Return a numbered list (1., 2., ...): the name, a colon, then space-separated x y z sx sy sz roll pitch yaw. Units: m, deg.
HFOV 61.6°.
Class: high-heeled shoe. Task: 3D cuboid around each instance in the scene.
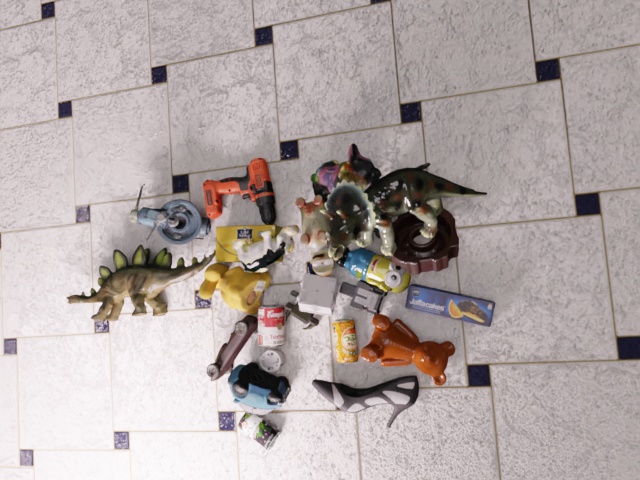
1. high-heeled shoe: 0.112 0.352 1.310 0.249 0.086 0.145 24 89 12

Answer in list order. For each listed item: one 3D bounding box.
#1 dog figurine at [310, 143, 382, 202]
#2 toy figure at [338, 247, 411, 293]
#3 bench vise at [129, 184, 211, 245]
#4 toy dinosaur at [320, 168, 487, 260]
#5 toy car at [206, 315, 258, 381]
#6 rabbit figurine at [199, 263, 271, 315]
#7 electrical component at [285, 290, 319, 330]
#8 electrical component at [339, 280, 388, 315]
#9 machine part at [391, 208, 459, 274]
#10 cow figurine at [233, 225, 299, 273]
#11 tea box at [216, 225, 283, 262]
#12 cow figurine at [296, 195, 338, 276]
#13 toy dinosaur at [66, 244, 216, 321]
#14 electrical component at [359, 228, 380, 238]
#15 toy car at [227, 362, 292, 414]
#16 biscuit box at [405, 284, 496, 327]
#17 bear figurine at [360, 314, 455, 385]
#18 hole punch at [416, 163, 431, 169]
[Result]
1. dog figurine: 0.056 -0.155 1.282 0.192 0.219 0.108 21 78 15
2. toy figure: 0.137 0.070 1.321 0.180 0.089 0.082 19 96 24
3. bench vise: -0.407 -0.058 1.408 0.224 0.240 0.128 22 88 0
4. toy dinosaur: 0.173 -0.088 1.185 0.405 0.191 0.131 -29 36 -8
5. toy car: -0.229 0.280 1.403 0.053 0.089 0.202 37 98 14
6. rabbit figurine: -0.243 0.116 1.400 0.173 0.162 0.121 29 107 33
7. electrical component: -0.045 0.184 1.383 0.102 0.045 0.078 23 64 13
8. electrical component: 0.104 0.136 1.342 0.119 0.047 0.074 24 92 14
9. machine part: 0.242 0.001 1.265 0.179 0.056 0.179 -8 50 10
10. cow figurine: -0.122 0.022 1.332 0.167 0.068 0.098 -18 88 14
11. tea box: -0.186 0.012 1.419 0.170 0.068 0.098 -3 86 16
12. cow figurine: -0.003 -0.004 1.349 0.086 0.127 0.195 -13 74 14
13. toy dinosaur: -0.489 0.114 1.481 0.472 0.105 0.198 -9 80 10
14. electrical component: 0.113 -0.034 1.364 0.063 0.021 0.094 -36 77 10
15. toy car: -0.160 0.391 1.378 0.162 0.109 0.102 19 115 5
16. biscuit box: 0.307 0.154 1.277 0.203 0.059 0.062 11 89 16
17. bear figurine: 0.211 0.261 1.263 0.196 0.132 0.120 21 85 22
18. hole punch: 0.215 -0.120 1.298 0.142 0.116 0.092 -24 88 13
